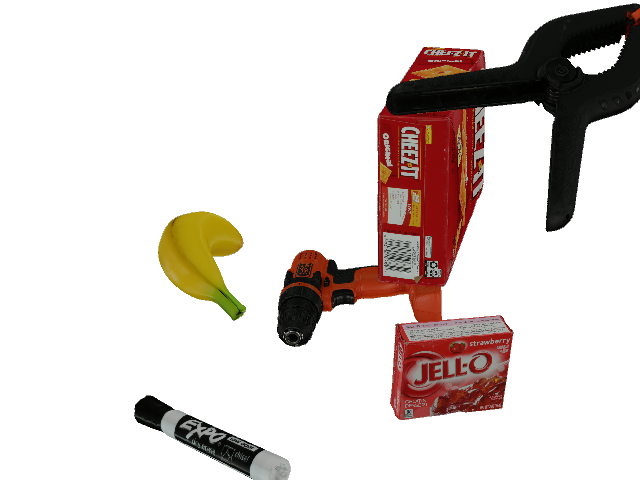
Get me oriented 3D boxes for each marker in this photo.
[{"bbox_3d":[-0.069,0.119,0.640,0.121,0.020,0.020,16,10,38],"label":"marker"}]

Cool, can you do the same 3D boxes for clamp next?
[{"bbox_3d":[0.176,-0.102,0.772,0.209,0.165,0.036,-32,-30,-17],"label":"clamp"}]

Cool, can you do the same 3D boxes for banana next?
[{"bbox_3d":[-0.089,0.010,0.803,0.037,0.069,0.198,-40,14,8],"label":"banana"}]

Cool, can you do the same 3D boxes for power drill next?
[{"bbox_3d":[0.046,0.065,1.233,0.188,0.057,0.184,1,28,6],"label":"power drill"}]

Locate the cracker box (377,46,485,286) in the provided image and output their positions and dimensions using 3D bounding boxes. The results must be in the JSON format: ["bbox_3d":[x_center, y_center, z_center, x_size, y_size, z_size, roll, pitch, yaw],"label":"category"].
[{"bbox_3d":[0.110,-0.076,1.014,0.072,0.164,0.213,6,27,16],"label":"cracker box"}]

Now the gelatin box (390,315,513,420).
[{"bbox_3d":[0.101,0.099,0.831,0.089,0.073,0.030,-4,29,-12],"label":"gelatin box"}]
